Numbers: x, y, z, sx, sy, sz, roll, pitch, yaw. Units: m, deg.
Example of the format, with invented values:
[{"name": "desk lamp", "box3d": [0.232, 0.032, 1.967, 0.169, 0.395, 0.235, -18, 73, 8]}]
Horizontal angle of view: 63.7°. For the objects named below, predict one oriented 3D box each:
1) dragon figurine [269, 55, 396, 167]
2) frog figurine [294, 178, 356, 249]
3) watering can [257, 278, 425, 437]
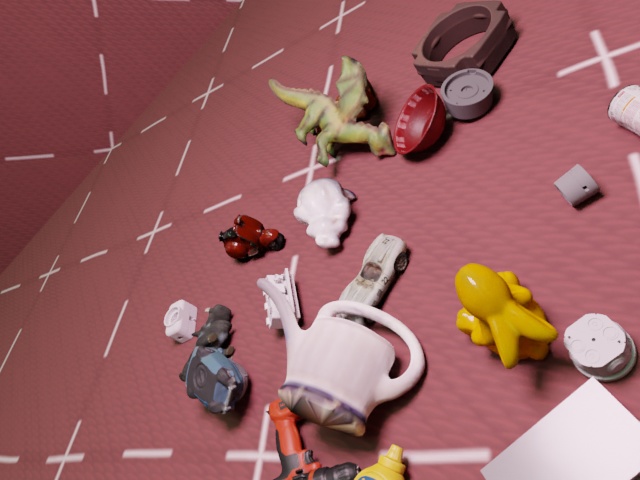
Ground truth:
[{"name": "dragon figurine", "box3d": [0.032, -0.337, 1.261, 0.415, 0.123, 0.238, 53, 124, 17]}, {"name": "frog figurine", "box3d": [0.004, -0.058, 1.155, 0.137, 0.120, 0.163, 0, 45, 21]}, {"name": "watering can", "box3d": [0.000, 0.194, 0.889, 0.349, 0.101, 0.229, 16, 55, 21]}]
